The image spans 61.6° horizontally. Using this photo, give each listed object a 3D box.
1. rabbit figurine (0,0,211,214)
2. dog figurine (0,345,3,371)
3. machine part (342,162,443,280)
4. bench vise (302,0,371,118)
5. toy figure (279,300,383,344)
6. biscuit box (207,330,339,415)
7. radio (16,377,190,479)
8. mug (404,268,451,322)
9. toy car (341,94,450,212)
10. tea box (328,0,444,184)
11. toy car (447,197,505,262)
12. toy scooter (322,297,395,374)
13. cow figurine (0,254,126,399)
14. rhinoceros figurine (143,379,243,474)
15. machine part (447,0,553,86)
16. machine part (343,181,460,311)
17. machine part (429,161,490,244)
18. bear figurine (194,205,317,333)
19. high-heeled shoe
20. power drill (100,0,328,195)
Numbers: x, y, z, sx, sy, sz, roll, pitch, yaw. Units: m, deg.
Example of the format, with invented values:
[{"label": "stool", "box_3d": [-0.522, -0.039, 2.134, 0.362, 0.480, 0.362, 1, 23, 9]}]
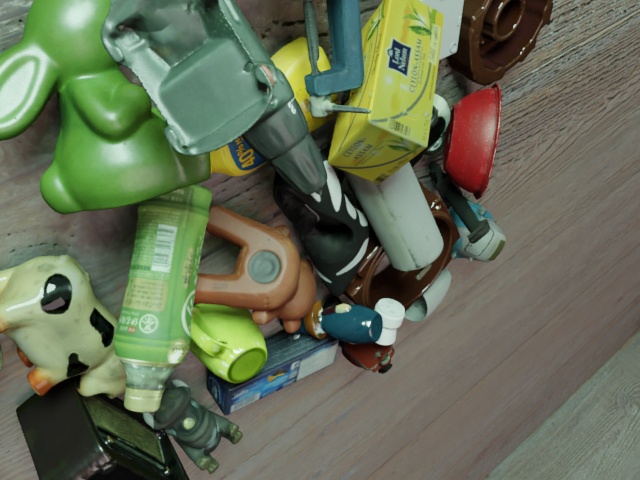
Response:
[{"label": "rabbit figurine", "box_3d": [-0.187, -0.117, 0.429, 0.159, 0.121, 0.170, -20, 116, -23]}, {"label": "dog figurine", "box_3d": [-0.337, 0.185, 0.468, 0.190, 0.172, 0.121, -53, 154, 17]}, {"label": "machine part", "box_3d": [0.092, -0.045, 0.667, 0.079, 0.079, 0.243, -40, 122, -12]}, {"label": "bench vise", "box_3d": [0.010, -0.234, 0.475, 0.224, 0.129, 0.240, -17, 115, -24]}, {"label": "toy figure", "box_3d": [0.014, 0.120, 0.785, 0.058, 0.155, 0.064, -4, 96, -61]}, {"label": "biscuit box", "box_3d": [-0.069, 0.185, 0.810, 0.203, 0.063, 0.059, -17, 133, -34]}, {"label": "radio", "box_3d": [-0.245, 0.260, 0.644, 0.073, 0.131, 0.229, -39, 141, -10]}, {"label": "mug", "box_3d": [0.190, 0.077, 0.968, 0.107, 0.081, 0.109, -30, 134, -41]}, {"label": "toy car", "box_3d": [0.102, -0.113, 0.736, 0.202, 0.056, 0.073, -46, 148, -2]}, {"label": "tea box", "box_3d": [0.068, -0.157, 0.558, 0.068, 0.169, 0.098, 19, 154, -18]}, {"label": "toy car", "box_3d": [0.274, -0.004, 0.956, 0.161, 0.103, 0.109, 18, 108, -48]}, {"label": "toy scooter", "box_3d": [0.077, 0.173, 0.884, 0.075, 0.135, 0.183, -45, 143, -9]}, {"label": "cow figurine", "box_3d": [-0.244, 0.094, 0.550, 0.127, 0.086, 0.194, -29, 135, -20]}, {"label": "rhinoceros figurine", "box_3d": [-0.171, 0.250, 0.732, 0.073, 0.112, 0.190, -47, 156, -21]}, {"label": "machine part", "box_3d": [0.237, -0.298, 0.711, 0.179, 0.056, 0.179, -28, 139, -27]}, {"label": "machine part", "box_3d": [0.115, 0.020, 0.834, 0.201, 0.087, 0.201, -47, 141, -2]}, {"label": "machine part", "box_3d": [0.213, -0.057, 0.825, 0.039, 0.139, 0.084, -29, 144, 6]}, {"label": "bear figurine", "box_3d": [-0.071, 0.046, 0.671, 0.195, 0.132, 0.120, 78, 26, -77]}, {"label": "high-heeled shoe", "box_3d": [-0.001, -0.002, 0.647, 0.145, 0.086, 0.248, -55, 143, -53]}, {"label": "power drill", "box_3d": [-0.063, -0.118, 0.411, 0.086, 0.207, 0.232, -30, 102, 16]}]
